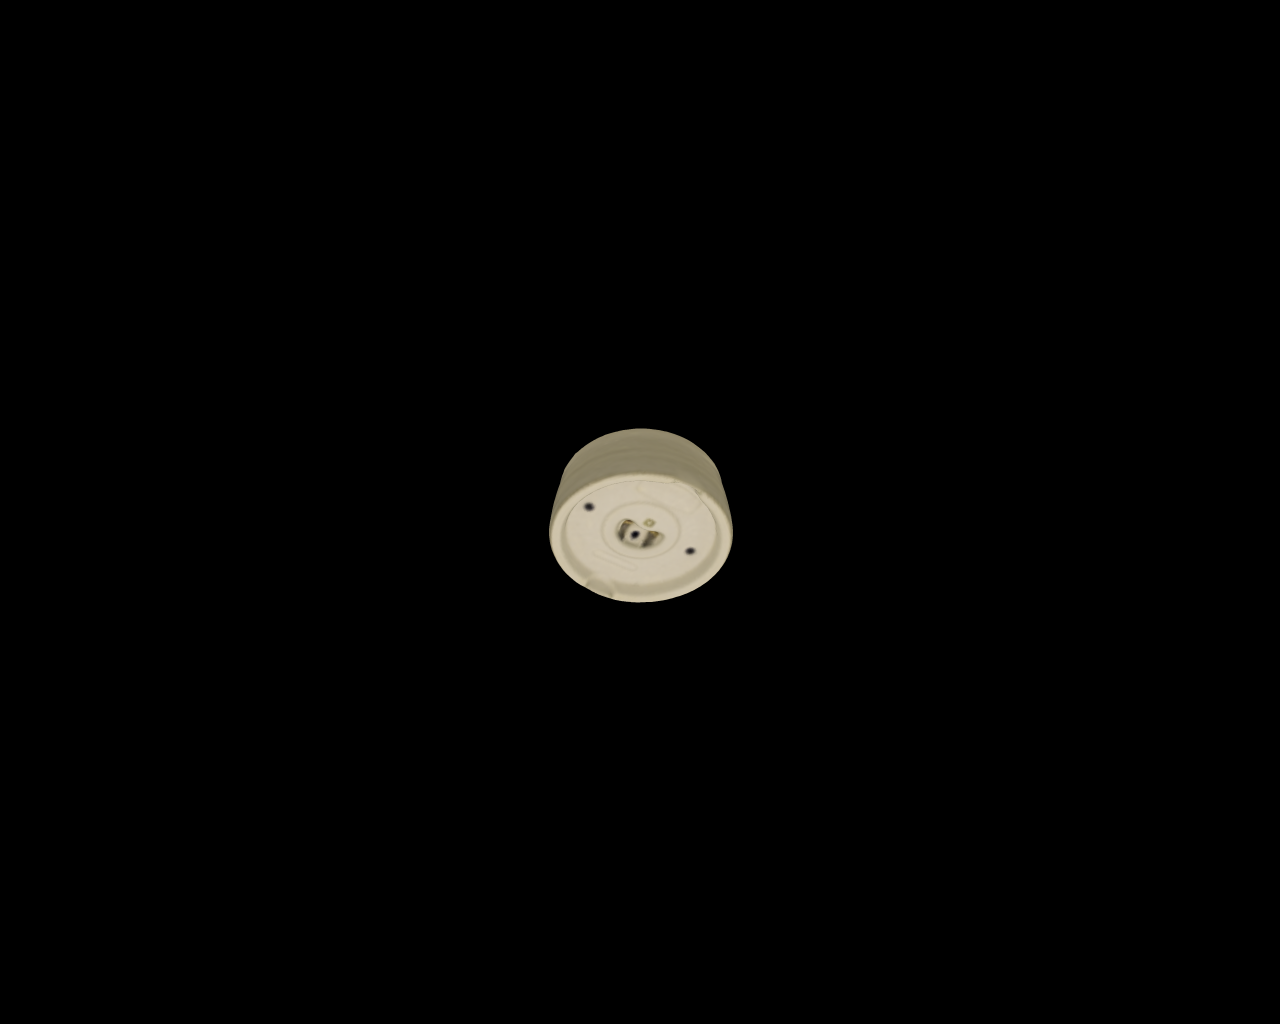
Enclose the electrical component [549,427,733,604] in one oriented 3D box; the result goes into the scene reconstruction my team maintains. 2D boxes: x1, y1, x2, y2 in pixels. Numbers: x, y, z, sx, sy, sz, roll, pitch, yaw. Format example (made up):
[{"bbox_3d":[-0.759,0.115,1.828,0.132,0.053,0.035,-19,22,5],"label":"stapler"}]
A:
[{"bbox_3d":[0.001,-0.003,0.650,0.108,0.108,0.060,0,43,0],"label":"electrical component"}]
